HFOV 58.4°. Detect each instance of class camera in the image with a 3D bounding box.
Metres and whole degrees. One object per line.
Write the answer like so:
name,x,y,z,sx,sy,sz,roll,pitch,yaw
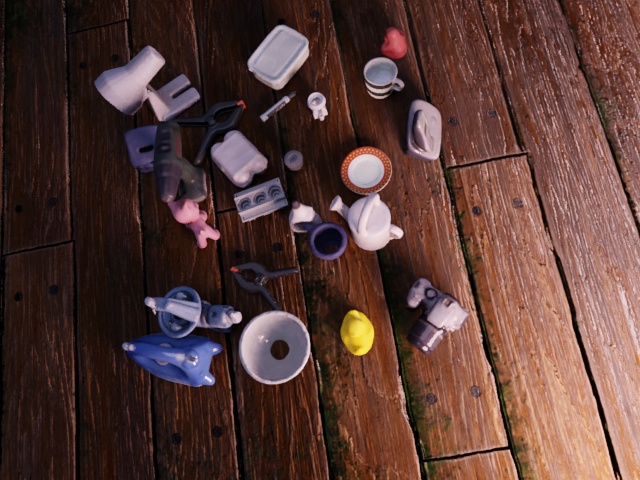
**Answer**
camera,0.244,0.177,1.291,0.143,0.101,0.137,36,81,16

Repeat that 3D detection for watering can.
watering can,0.107,-0.049,1.329,0.172,0.194,0.101,2,74,9

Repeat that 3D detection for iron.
iron,-0.368,0.265,1.332,0.258,0.141,0.119,8,75,10

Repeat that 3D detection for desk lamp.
desk lamp,-0.453,-0.404,1.505,0.203,0.214,0.117,-37,72,-3

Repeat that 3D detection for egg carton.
egg carton,-0.212,-0.211,1.489,0.107,0.069,0.150,-43,72,-6

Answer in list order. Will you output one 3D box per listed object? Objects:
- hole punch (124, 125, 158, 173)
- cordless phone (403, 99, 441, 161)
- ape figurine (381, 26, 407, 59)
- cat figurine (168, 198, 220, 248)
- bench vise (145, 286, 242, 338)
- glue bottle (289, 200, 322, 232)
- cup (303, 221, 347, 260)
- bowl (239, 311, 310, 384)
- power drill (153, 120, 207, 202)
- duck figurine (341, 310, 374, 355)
hole punch,-0.452,-0.242,1.522,0.108,0.091,0.101,-13,72,4
cordless phone,0.249,-0.286,1.384,0.094,0.185,0.147,1,74,9
ape figurine,0.194,-0.529,1.513,0.078,0.092,0.076,-32,72,-2
cat figurine,-0.320,-0.053,1.432,0.067,0.118,0.127,-38,72,-4
bench vise,-0.293,0.153,1.313,0.207,0.220,0.121,-14,72,4
glue bottle,-0.044,-0.060,1.365,0.078,0.173,0.037,-1,73,8
cup,0.013,0.005,1.379,0.117,0.095,0.092,34,81,16
bowl,-0.099,0.251,1.332,0.167,0.075,0.167,-2,73,8
power drill,-0.351,-0.169,1.424,0.075,0.208,0.229,-13,72,5
duck figurine,0.083,0.209,1.313,0.077,0.086,0.104,-10,72,5
